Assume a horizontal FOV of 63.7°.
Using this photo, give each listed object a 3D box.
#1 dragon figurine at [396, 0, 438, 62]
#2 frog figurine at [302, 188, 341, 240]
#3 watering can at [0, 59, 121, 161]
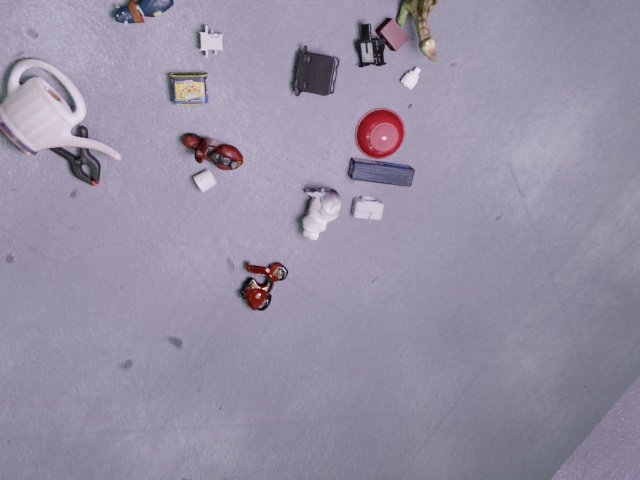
[{"bbox_3d":[0.279,-0.680,1.352,0.122,0.247,0.403,-7,115,-2],"label":"dragon figurine"},{"bbox_3d":[0.005,-0.080,1.585,0.123,0.137,0.159,-4,95,-39],"label":"frog figurine"},{"bbox_3d":[-0.709,-0.303,1.362,0.224,0.105,0.345,-36,99,4],"label":"watering can"}]
